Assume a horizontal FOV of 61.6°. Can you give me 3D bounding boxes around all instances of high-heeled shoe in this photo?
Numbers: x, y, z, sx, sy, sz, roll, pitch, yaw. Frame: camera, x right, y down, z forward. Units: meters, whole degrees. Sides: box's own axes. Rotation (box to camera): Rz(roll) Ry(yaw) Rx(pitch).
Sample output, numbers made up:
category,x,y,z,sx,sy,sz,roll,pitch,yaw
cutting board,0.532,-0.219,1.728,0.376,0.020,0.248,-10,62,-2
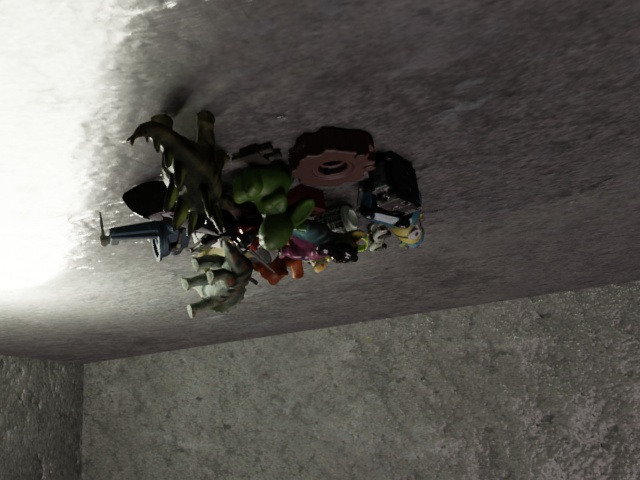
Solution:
category,x,y,z,sx,sy,sz,roll,pitch,yaw
high-heeled shoe,-0.300,-0.062,1.171,0.249,0.086,0.145,14,171,27

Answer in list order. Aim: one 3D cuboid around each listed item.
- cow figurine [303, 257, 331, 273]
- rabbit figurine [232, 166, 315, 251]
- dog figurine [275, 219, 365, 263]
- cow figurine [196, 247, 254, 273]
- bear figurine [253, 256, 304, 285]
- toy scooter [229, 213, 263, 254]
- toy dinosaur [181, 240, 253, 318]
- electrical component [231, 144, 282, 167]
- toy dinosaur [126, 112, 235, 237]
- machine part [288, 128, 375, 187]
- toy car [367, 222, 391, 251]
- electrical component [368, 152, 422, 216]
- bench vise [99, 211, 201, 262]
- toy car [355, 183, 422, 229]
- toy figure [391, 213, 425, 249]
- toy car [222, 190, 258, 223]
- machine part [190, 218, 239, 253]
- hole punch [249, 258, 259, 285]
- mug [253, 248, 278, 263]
category,x,y,z,sx,sy,sz,roll,pitch,yaw
cow figurine,-0.010,0.037,1.563,0.068,0.098,0.167,-48,-177,11
rabbit figurine,-0.099,-0.063,1.142,0.159,0.170,0.121,-8,177,-37
dog figurine,-0.003,-0.004,1.346,0.219,0.108,0.192,8,-161,-19
cow figurine,-0.277,0.041,1.549,0.127,0.085,0.195,1,163,-40
bear figurine,-0.119,0.083,1.555,0.120,0.131,0.196,7,-152,9
toy scooter,-0.138,-0.028,1.245,0.135,0.075,0.184,-39,-173,-14
toy dinosaur,-0.249,0.098,1.433,0.192,0.131,0.405,-15,164,-40
electrical component,-0.128,-0.166,1.075,0.094,0.021,0.063,-14,161,20
toy dinosaur,-0.220,-0.116,0.913,0.105,0.198,0.471,-12,163,6
machine part,0.023,-0.162,1.088,0.179,0.056,0.179,-5,162,-2
toy car,0.165,-0.023,1.525,0.056,0.073,0.201,-6,162,-1
electrical component,0.160,-0.122,1.164,0.058,0.115,0.134,-23,158,35
bench vise,-0.388,-0.021,1.261,0.240,0.129,0.223,-7,166,-25
toy car,0.158,-0.084,1.306,0.162,0.109,0.103,6,177,-10
toy figure,0.254,-0.024,1.548,0.089,0.082,0.180,-2,167,14
toy car,-0.196,-0.077,1.259,0.089,0.053,0.202,-24,163,29
machine part,-0.249,-0.014,1.305,0.139,0.039,0.084,-36,179,-42
hole punch,-0.240,0.073,1.684,0.116,0.092,0.142,21,171,17
mug,-0.139,-0.009,1.437,0.107,0.109,0.081,-47,-178,-35
